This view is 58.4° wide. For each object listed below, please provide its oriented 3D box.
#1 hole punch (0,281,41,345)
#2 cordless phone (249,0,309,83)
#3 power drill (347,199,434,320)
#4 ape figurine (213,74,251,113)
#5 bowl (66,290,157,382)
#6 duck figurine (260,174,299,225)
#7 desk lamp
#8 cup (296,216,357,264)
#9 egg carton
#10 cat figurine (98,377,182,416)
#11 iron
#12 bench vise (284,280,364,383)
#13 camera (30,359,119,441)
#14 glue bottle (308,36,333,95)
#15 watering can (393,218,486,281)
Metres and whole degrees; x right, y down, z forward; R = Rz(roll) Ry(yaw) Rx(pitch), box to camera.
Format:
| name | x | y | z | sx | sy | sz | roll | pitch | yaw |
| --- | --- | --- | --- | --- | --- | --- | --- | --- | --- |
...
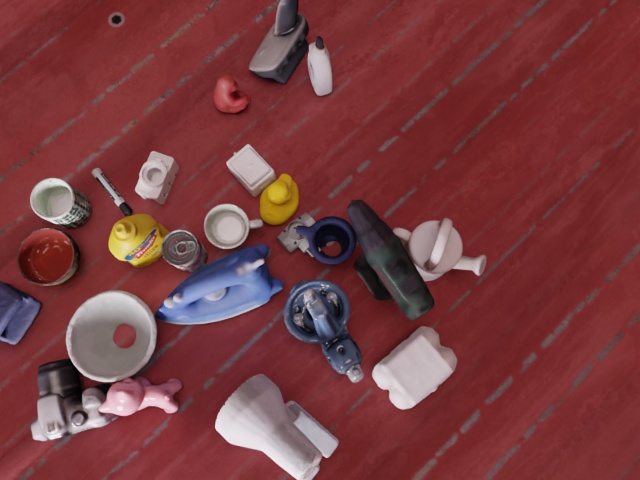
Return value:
| name | x | y | z | sx | sy | sz | roll | pitch | yaw |
| --- | --- | --- | --- | --- | --- | --- | --- | --- | --- |
| hole punch | -0.608 | 0.138 | 1.081 | 0.101 | 0.091 | 0.109 | 27 | 80 | 5 |
| cordless phone | -0.084 | -0.414 | 1.144 | 0.094 | 0.185 | 0.148 | 26 | 80 | 5 |
| power drill | 0.116 | 0.044 | 1.046 | 0.075 | 0.208 | 0.229 | -35 | 81 | -6 |
| ape figurine | -0.186 | -0.305 | 1.170 | 0.076 | 0.092 | 0.078 | -21 | 80 | -4 |
| bowl | -0.382 | 0.182 | 1.083 | 0.167 | 0.075 | 0.167 | 0 | 79 | 0 |
| duck figurine | -0.082 | -0.084 | 1.131 | 0.077 | 0.086 | 0.105 | 24 | 80 | 4 |
| desk lamp | -0.066 | 0.331 | 0.987 | 0.203 | 0.213 | 0.118 | 38 | 81 | 7 |
| cup | 0.010 | 0.004 | 1.111 | 0.117 | 0.095 | 0.092 | 17 | 79 | 3 |
| egg carton | 0.180 | 0.242 | 1.079 | 0.150 | 0.069 | 0.107 | -40 | 82 | -7 |
| cat figurine | -0.327 | 0.285 | 1.042 | 0.128 | 0.118 | 0.067 | 1 | 79 | 0 |
| iron | -0.204 | 0.092 | 1.068 | 0.258 | 0.141 | 0.118 | -24 | 80 | -5 |
| bench vise | 0.022 | 0.149 | 1.019 | 0.207 | 0.220 | 0.121 | 39 | 81 | 7 |
| camera | -0.460 | 0.287 | 1.049 | 0.143 | 0.101 | 0.137 | -15 | 80 | -3 |
| glue bottle | -0.001 | -0.358 | 1.140 | 0.037 | 0.173 | 0.078 | -21 | 80 | -4 |
| watering can | 0.219 | 0.015 | 1.060 | 0.173 | 0.194 | 0.101 | 1 | 79 | 0 |
